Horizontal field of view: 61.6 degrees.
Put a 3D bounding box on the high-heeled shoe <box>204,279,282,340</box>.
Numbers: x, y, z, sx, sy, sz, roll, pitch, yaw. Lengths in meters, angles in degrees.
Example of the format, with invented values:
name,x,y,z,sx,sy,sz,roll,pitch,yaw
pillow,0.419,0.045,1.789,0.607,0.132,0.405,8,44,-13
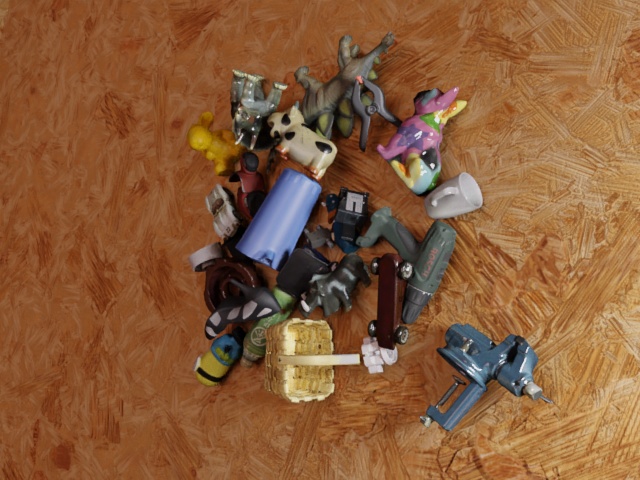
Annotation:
name,x,y,z,sx,sy,sz,roll,pitch,yaw
high-heeled shoe,-0.191,0.195,1.325,0.145,0.086,0.248,33,127,5

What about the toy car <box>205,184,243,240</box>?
name,x,y,z,sx,sy,sz,roll,pitch,yaw
toy car,-0.267,-0.079,1.476,0.073,0.056,0.202,-47,42,17

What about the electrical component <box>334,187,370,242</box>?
name,x,y,z,sx,sy,sz,roll,pitch,yaw
electrical component,0.071,-0.059,1.239,0.075,0.047,0.119,15,54,-3

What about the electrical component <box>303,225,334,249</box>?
name,x,y,z,sx,sy,sz,roll,pitch,yaw
electrical component,-0.003,-0.004,1.303,0.063,0.021,0.094,-18,38,-14

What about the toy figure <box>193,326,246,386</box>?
name,x,y,z,sx,sy,sz,roll,pitch,yaw
toy figure,-0.258,0.305,1.397,0.180,0.082,0.089,-42,63,16

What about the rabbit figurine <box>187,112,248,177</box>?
name,x,y,z,sx,sy,sz,roll,pitch,yaw
rabbit figurine,-0.300,-0.278,1.491,0.122,0.173,0.162,-36,67,26

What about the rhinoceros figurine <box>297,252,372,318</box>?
name,x,y,z,sx,sy,sz,roll,pitch,yaw
rhinoceros figurine,0.031,0.111,1.225,0.112,0.073,0.190,43,102,-11

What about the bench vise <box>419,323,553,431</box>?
name,x,y,z,sx,sy,sz,roll,pitch,yaw
bench vise,0.290,0.272,1.015,0.240,0.128,0.224,-48,50,-5

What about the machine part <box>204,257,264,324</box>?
name,x,y,z,sx,sy,sz,roll,pitch,yaw
machine part,-0.224,0.129,1.403,0.180,0.056,0.179,5,100,30

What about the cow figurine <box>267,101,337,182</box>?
name,x,y,z,sx,sy,sz,roll,pitch,yaw
cow figurine,-0.046,-0.243,1.282,0.195,0.085,0.127,36,81,15

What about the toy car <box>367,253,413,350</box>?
name,x,y,z,sx,sy,sz,roll,pitch,yaw
toy car,0.149,0.127,1.128,0.089,0.053,0.202,4,96,40

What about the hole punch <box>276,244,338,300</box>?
name,x,y,z,sx,sy,sz,roll,pitch,yaw
hole punch,-0.030,0.081,1.304,0.116,0.092,0.142,35,98,2

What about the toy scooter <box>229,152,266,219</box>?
name,x,y,z,sx,sy,sz,roll,pitch,yaw
toy scooter,-0.200,-0.141,1.450,0.135,0.075,0.183,-5,94,55

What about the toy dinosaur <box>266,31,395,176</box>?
name,x,y,z,sx,sy,sz,roll,pitch,yaw
toy dinosaur,0.010,-0.344,1.348,0.471,0.105,0.198,-34,68,30

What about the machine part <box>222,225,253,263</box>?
name,x,y,z,sx,sy,sz,roll,pitch,yaw
machine part,-0.222,0.015,1.460,0.084,0.039,0.139,-37,61,15

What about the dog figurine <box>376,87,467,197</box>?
name,x,y,z,sx,sy,sz,roll,pitch,yaw
dog figurine,0.241,-0.225,1.172,0.219,0.108,0.192,-43,60,15

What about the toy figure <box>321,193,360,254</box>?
name,x,y,z,sx,sy,sz,roll,pitch,yaw
toy figure,0.049,-0.042,1.284,0.057,0.064,0.154,120,137,-52

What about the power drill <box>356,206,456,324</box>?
name,x,y,z,sx,sy,sz,roll,pitch,yaw
power drill,0.176,0.039,1.172,0.208,0.086,0.232,41,111,36

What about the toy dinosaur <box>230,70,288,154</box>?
name,x,y,z,sx,sy,sz,roll,pitch,yaw
toy dinosaur,-0.191,-0.351,1.452,0.405,0.131,0.192,-130,55,-64

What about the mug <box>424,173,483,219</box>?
name,x,y,z,sx,sy,sz,roll,pitch,yaw
mug,0.269,-0.082,1.128,0.107,0.109,0.081,-30,74,41
